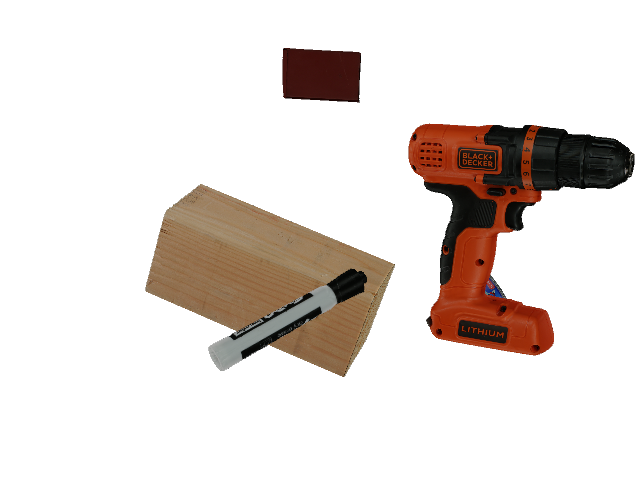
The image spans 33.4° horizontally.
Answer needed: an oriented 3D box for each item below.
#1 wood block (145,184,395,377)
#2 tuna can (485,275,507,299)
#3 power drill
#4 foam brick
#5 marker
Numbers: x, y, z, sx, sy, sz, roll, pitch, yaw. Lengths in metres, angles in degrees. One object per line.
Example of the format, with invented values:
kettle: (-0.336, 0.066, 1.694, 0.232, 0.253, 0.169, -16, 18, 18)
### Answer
wood block: (-0.048, 0.036, 1.009, 0.206, 0.091, 0.090, 23, 26, 9)
tuna can: (0.188, 0.072, 1.265, 0.033, 0.086, 0.086, -31, 7, -13)
power drill: (0.161, -0.003, 0.887, 0.185, 0.188, 0.057, 8, 15, 27)
foam brick: (0.000, -0.170, 1.100, 0.078, 0.051, 0.053, 2, 11, -5)
marker: (-0.019, 0.051, 0.720, 0.121, 0.020, 0.020, -28, 11, -21)
